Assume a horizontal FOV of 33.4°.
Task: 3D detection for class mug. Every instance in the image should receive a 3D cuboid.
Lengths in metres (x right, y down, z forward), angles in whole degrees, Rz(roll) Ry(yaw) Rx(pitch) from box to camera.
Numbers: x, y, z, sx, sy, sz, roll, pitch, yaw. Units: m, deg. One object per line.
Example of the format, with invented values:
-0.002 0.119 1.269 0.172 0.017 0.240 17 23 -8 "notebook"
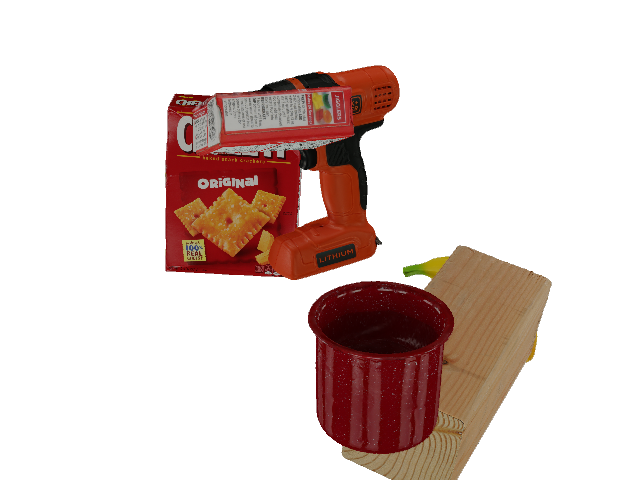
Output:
0.046 0.080 0.705 0.093 0.081 0.117 21 34 33 "mug"

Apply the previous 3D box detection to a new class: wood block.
0.107 0.101 0.874 0.091 0.090 0.205 22 37 19 "wood block"

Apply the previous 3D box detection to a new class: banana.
0.172 0.063 1.119 0.069 0.037 0.198 -38 40 -13 "banana"

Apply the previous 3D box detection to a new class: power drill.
-0.011 -0.060 0.977 0.184 0.188 0.057 -15 32 -25 "power drill"

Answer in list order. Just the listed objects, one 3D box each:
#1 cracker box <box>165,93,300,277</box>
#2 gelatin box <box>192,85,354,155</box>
-0.106 -0.064 1.312 0.164 0.214 0.072 4 22 0 "cracker box"
-0.028 -0.066 0.590 0.073 0.030 0.089 -5 2 -14 "gelatin box"
